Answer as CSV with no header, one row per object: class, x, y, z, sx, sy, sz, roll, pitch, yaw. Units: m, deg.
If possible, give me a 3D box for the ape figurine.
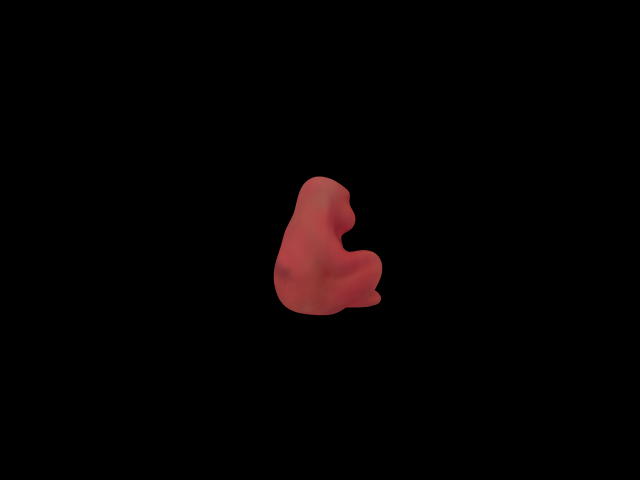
ape figurine,0.004,0.001,0.400,0.076,0.092,0.077,-7,19,-20
